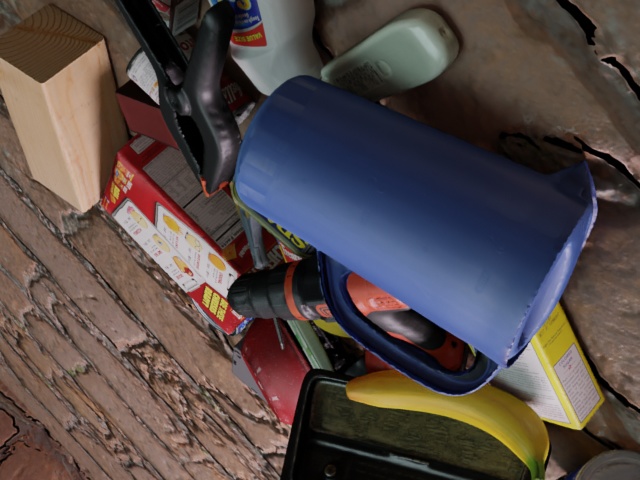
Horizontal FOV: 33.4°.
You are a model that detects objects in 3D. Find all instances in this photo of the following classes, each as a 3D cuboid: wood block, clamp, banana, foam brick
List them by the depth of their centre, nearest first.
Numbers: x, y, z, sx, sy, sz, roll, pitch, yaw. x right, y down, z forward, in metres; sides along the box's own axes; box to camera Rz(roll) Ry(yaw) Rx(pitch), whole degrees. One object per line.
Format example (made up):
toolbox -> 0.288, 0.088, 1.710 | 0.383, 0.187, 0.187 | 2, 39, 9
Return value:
clamp -> -0.100, -0.123, 0.862 | 0.165, 0.036, 0.210 | 28, 143, 47
banana -> 0.117, 0.144, 0.908 | 0.198, 0.069, 0.037 | 19, 122, 34
foam brick -> -0.151, -0.130, 1.041 | 0.078, 0.053, 0.051 | 23, 146, 37
wood block -> -0.278, -0.140, 1.170 | 0.091, 0.090, 0.206 | 33, 151, 24
clamp -> 0.023, 0.136, 1.182 | 0.120, 0.039, 0.171 | 50, 161, 32

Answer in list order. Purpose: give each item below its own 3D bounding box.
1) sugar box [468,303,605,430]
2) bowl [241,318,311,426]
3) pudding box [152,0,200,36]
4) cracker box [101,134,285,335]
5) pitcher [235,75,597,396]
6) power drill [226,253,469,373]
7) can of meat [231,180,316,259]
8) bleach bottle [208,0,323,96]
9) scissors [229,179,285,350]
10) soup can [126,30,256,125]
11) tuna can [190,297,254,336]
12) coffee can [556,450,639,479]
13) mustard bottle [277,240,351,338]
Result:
sugar box -> 0.160, 0.072, 0.881 | 0.094, 0.048, 0.176 | 9, 133, 52
bowl -> -0.043, 0.151, 1.195 | 0.162, 0.055, 0.162 | 58, 171, 14
pudding box -> -0.143, -0.236, 0.897 | 0.090, 0.039, 0.114 | 41, 151, 12
cracker box -> -0.135, -0.011, 1.166 | 0.213, 0.072, 0.164 | 45, 155, 1
pitcher -> 0.059, -0.012, 0.760 | 0.243, 0.149, 0.145 | 28, 146, 18
power drill -> 0.034, 0.072, 0.942 | 0.185, 0.057, 0.187 | -6, 150, 33
can of meat -> -0.016, -0.042, 0.891 | 0.102, 0.057, 0.084 | 41, 151, 1
bleach bottle -> -0.045, -0.193, 0.789 | 0.103, 0.068, 0.251 | 22, 148, 38
scissors -> -0.058, 0.008, 1.037 | 0.096, 0.016, 0.202 | 143, 110, -76
soup can -> -0.117, -0.137, 0.964 | 0.102, 0.068, 0.069 | 46, 154, 1
tuna can -> -0.121, 0.077, 1.310 | 0.086, 0.033, 0.086 | 34, 151, 22
coffee can -> 0.245, 0.253, 0.947 | 0.103, 0.102, 0.140 | 42, 154, 8
mustard bottle -> -0.007, 0.002, 1.008 | 0.096, 0.058, 0.191 | 37, 155, 47
